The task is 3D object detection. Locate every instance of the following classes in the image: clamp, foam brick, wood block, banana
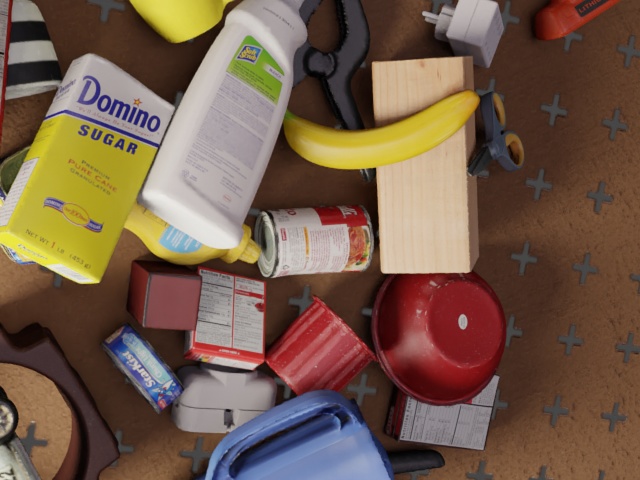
[{"bbox_3d":[0.040,0.259,1.121,0.171,0.039,0.120,20,85,-17],"label":"clamp"},{"bbox_3d":[0.005,-0.164,1.047,0.164,0.036,0.210,19,88,-15],"label":"clamp"},{"bbox_3d":[-0.146,0.051,0.997,0.053,0.078,0.051,5,96,-21],"label":"foam brick"},{"bbox_3d":[0.107,-0.076,1.057,0.090,0.090,0.206,-1,100,15],"label":"wood block"},{"bbox_3d":[0.051,-0.100,0.995,0.198,0.037,0.069,-2,117,12],"label":"banana"}]

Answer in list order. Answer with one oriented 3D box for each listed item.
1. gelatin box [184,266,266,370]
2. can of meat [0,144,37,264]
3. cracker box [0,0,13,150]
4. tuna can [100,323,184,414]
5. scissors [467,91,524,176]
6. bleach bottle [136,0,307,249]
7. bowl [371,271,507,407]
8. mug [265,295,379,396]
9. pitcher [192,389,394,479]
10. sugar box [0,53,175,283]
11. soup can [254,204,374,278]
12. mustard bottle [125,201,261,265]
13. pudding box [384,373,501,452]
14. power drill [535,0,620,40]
[{"bbox_3d":[-0.091,0.076,1.028,0.073,0.030,0.089,13,59,-23],"label":"gelatin box"},{"bbox_3d":[-0.254,-0.027,0.933,0.057,0.084,0.102,-40,110,-34],"label":"can of meat"},{"bbox_3d":[-0.336,-0.143,0.858,0.164,0.072,0.214,8,96,16],"label":"cracker box"},{"bbox_3d":[-0.165,0.119,0.994,0.033,0.086,0.086,-40,110,-14],"label":"tuna can"},{"bbox_3d":[0.167,-0.107,1.068,0.016,0.201,0.096,-19,84,25],"label":"scissors"},{"bbox_3d":[-0.069,-0.124,0.970,0.102,0.068,0.250,34,71,-28],"label":"bleach bottle"},{"bbox_3d":[0.136,0.089,1.101,0.161,0.055,0.162,6,76,-23],"label":"bowl"},{"bbox_3d":[0.001,0.121,1.068,0.081,0.093,0.117,-44,146,-6],"label":"mug"},{"bbox_3d":[-0.049,0.249,1.016,0.243,0.145,0.149,-23,76,-3],"label":"pitcher"},{"bbox_3d":[-0.196,-0.060,0.898,0.093,0.048,0.176,33,67,-33],"label":"sugar box"},{"bbox_3d":[-0.007,0.001,1.051,0.102,0.069,0.068,-4,99,-21],"label":"soup can"},{"bbox_3d":[-0.136,-0.031,1.000,0.191,0.058,0.096,32,80,-22],"label":"mustard bottle"},{"bbox_3d":[0.132,0.176,1.147,0.113,0.039,0.090,12,92,-21],"label":"pudding box"},{"bbox_3d":[0.227,-0.307,1.108,0.184,0.057,0.187,-32,108,-15],"label":"power drill"}]
